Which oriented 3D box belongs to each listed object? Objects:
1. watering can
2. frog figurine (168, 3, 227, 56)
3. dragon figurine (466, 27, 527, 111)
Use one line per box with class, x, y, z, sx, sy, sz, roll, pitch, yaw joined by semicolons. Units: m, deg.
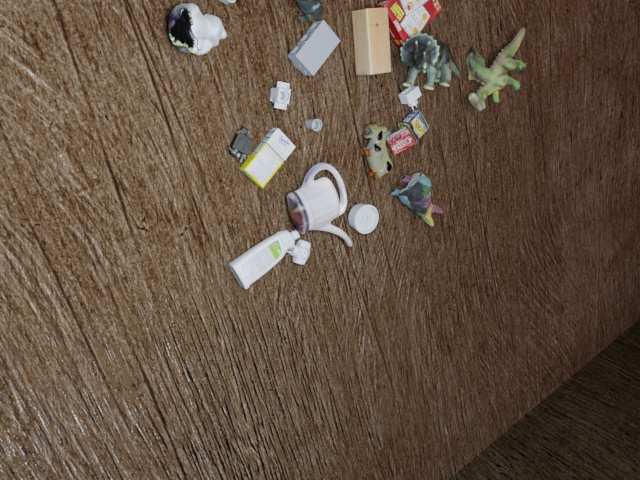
watering can;0.005;-0.089;1.761;0.226;0.105;0.341;-27;118;-24
frog figurine;-0.339;-0.585;1.424;0.135;0.122;0.162;66;30;-19
dragon figurine;0.693;-0.701;2.066;0.242;0.122;0.412;16;85;-27
